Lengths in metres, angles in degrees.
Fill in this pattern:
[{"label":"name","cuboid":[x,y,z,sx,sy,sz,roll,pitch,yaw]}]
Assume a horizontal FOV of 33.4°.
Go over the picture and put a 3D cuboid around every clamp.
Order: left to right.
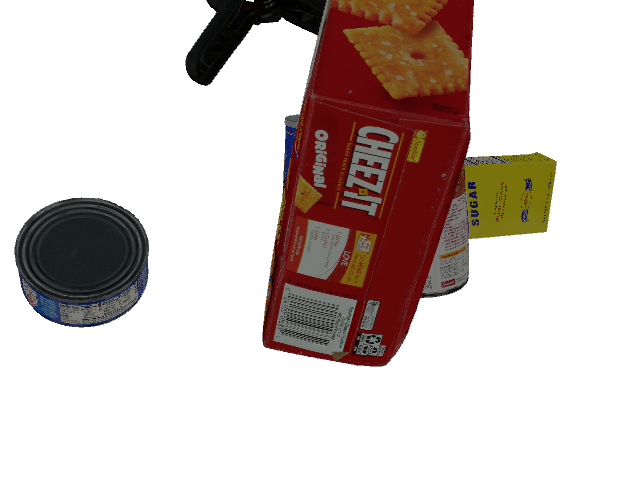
[{"label":"clamp","cuboid":[-0.031,-0.171,0.754,0.120,0.171,0.039,-3,-45,1]}]

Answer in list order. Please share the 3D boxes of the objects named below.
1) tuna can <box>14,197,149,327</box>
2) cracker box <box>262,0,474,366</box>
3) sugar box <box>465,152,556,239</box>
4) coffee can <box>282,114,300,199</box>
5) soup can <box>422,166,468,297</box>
[{"label":"tuna can","cuboid":[-0.156,0.014,0.705,0.086,0.086,0.034,0,-38,-8]},{"label":"cracker box","cuboid":[0.029,-0.070,0.530,0.072,0.213,0.164,12,-43,-1]},{"label":"sugar box","cuboid":[0.190,-0.051,1.254,0.176,0.093,0.048,-7,21,-26]},{"label":"coffee can","cuboid":[0.011,-0.057,1.117,0.103,0.140,0.103,3,13,-1]},{"label":"soup can","cuboid":[0.079,-0.015,0.822,0.068,0.102,0.068,-5,21,2]}]
